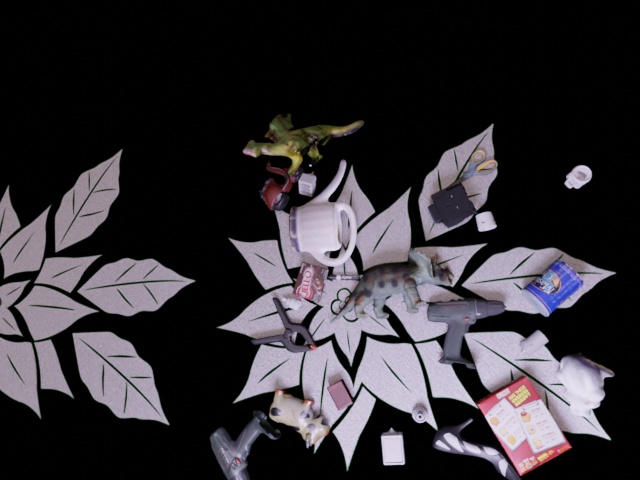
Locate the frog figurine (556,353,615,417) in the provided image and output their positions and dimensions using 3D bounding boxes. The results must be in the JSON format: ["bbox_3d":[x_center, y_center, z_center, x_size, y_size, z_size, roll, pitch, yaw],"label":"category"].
[{"bbox_3d":[0.726,0.406,1.444,0.122,0.159,0.139,22,5,-43],"label":"frog figurine"}]

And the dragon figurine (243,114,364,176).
[{"bbox_3d":[-0.074,-0.365,1.752,0.415,0.246,0.119,-33,-29,-23],"label":"dragon figurine"}]

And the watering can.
[{"bbox_3d":[0.005,-0.085,1.682,0.224,0.351,0.103,-5,-11,10],"label":"watering can"}]
